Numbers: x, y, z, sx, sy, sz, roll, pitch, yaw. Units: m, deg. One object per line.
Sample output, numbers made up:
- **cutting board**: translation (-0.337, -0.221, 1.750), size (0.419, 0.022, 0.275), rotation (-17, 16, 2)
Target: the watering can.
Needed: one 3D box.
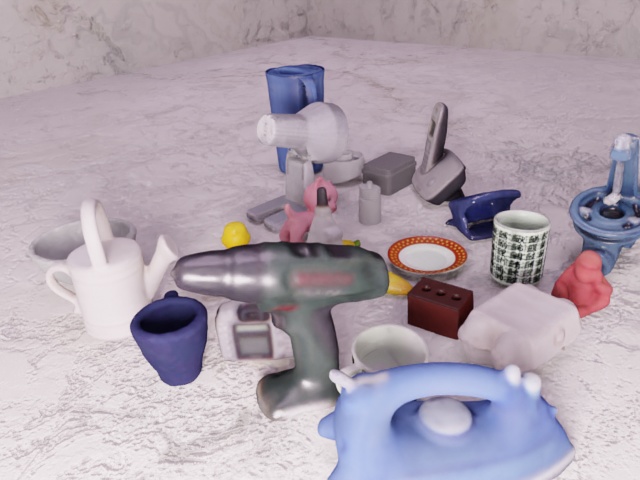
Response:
- **watering can**: translation (-0.290, 0.032, 0.801), size (0.173, 0.194, 0.100), rotation (-19, 31, -27)

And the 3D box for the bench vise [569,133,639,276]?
- **bench vise**: translation (0.459, -0.076, 0.901), size (0.121, 0.220, 0.208), rotation (6, 29, 18)

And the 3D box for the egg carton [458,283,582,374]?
- **egg carton**: translation (0.252, 0.114, 0.718), size (0.151, 0.069, 0.107), rotation (-24, 33, -35)

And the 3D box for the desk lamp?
- **desk lamp**: translation (-0.044, -0.152, 1.112), size (0.204, 0.214, 0.117), rotation (-26, 35, -37)

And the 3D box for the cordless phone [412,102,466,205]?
- **cordless phone**: translation (0.242, -0.175, 1.157), size (0.094, 0.185, 0.147), rotation (-7, 27, -6)

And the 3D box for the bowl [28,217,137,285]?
- **bowl**: translation (-0.385, 0.027, 0.951), size (0.167, 0.075, 0.167), rotation (-2, 27, 2)

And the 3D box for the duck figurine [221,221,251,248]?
- **duck figurine**: translation (-0.136, 0.014, 0.938), size (0.077, 0.086, 0.104), rotation (-6, 27, -5)

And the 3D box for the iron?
- **iron**: translation (0.126, 0.169, 0.545), size (0.258, 0.141, 0.118), rotation (-5, 27, -4)

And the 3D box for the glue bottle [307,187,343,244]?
- **glue bottle**: translation (0.008, 0.003, 0.847), size (0.037, 0.173, 0.077), rotation (-25, 34, -36)

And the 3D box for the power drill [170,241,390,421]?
- **power drill**: translation (-0.034, 0.093, 0.636), size (0.230, 0.209, 0.075), rotation (-11, 28, -15)

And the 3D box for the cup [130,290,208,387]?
- **cup**: translation (-0.181, 0.125, 0.716), size (0.092, 0.095, 0.117), rotation (-8, 28, -10)

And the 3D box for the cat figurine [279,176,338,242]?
- **cat figurine**: translation (-0.015, -0.058, 1.031), size (0.128, 0.118, 0.067), rotation (-23, 33, -34)

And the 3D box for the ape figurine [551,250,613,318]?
- **ape figurine**: translation (0.363, 0.057, 0.791), size (0.077, 0.092, 0.076), rotation (8, 29, 21)

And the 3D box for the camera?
- **camera**: translation (-0.062, 0.084, 0.776), size (0.143, 0.101, 0.136), rotation (-3, 27, 1)

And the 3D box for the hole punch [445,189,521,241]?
- **hole punch**: translation (0.290, -0.059, 1.028), size (0.109, 0.091, 0.101), rotation (-10, 28, -12)
